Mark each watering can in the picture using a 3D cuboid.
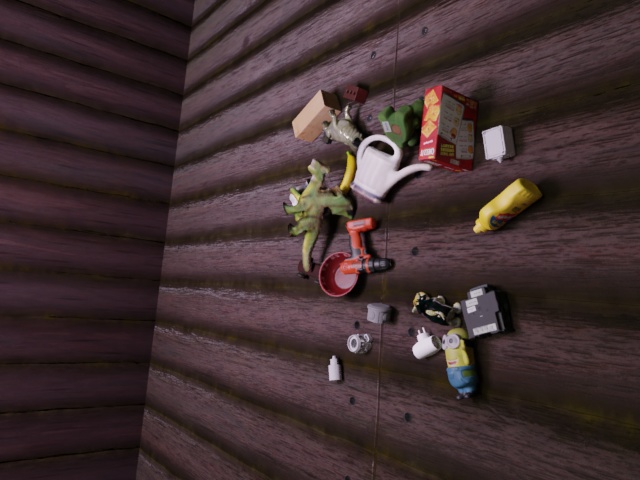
[{"bbox_3d":[0.217,-0.221,1.710,0.353,0.104,0.221,42,115,49],"label":"watering can"}]

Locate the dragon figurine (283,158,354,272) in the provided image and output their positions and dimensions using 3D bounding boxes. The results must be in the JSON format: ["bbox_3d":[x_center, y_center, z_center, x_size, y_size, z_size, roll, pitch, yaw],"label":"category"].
[{"bbox_3d":[0.006,-0.095,1.889,0.242,0.124,0.407,-11,101,16],"label":"dragon figurine"}]

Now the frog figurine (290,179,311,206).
[{"bbox_3d":[-0.063,-0.147,2.033,0.157,0.136,0.126,-35,39,42],"label":"frog figurine"}]
